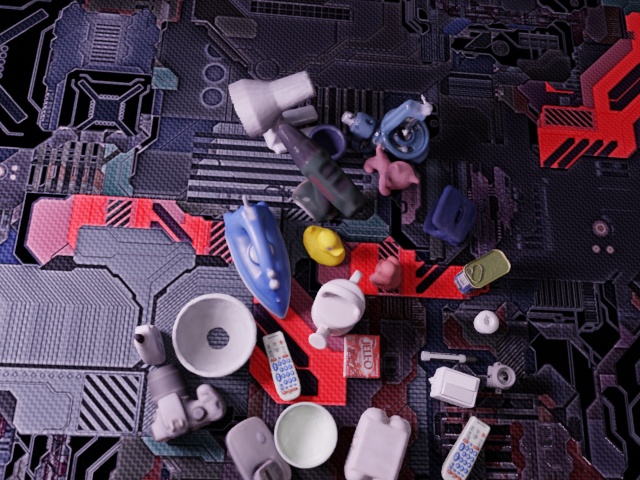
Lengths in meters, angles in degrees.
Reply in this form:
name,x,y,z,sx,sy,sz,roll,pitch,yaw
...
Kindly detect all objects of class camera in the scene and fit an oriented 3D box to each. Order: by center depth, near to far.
name,x,y,z,sx,sy,sz,roll,pitch,yaw
camera,-0.270,0.306,1.110,0.143,0.101,0.137,-22,76,-12

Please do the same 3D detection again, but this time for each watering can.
name,x,y,z,sx,sy,sz,roll,pitch,yaw
watering can,0.038,0.137,1.143,0.101,0.194,0.173,10,72,-2

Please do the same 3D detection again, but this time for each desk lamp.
name,x,y,z,sx,sy,sz,roll,pitch,yaw
desk lamp,-0.090,-0.283,1.251,0.203,0.213,0.118,-17,75,-10

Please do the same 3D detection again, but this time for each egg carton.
name,x,y,z,sx,sy,sz,roll,pitch,yaw
egg carton,0.113,0.414,1.130,0.107,0.069,0.150,20,72,1

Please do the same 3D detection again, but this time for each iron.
name,x,y,z,sx,sy,sz,roll,pitch,yaw
iron,-0.117,0.033,1.188,0.119,0.141,0.258,-20,76,-11

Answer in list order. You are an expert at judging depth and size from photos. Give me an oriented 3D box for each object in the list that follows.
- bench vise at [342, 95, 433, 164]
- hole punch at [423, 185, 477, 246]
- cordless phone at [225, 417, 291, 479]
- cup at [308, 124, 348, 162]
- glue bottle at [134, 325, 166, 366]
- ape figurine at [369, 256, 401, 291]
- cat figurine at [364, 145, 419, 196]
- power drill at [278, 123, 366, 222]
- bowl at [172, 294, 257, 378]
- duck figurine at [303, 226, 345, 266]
name,x,y,z,sx,sy,sz,roll,pitch,yaw
bench vise,0.155,-0.243,1.259,0.207,0.219,0.121,-1,73,-5
hole punch,0.299,-0.055,1.282,0.101,0.091,0.109,25,72,3
cordless phone,-0.116,0.404,1.050,0.094,0.185,0.147,-33,78,-14
cup,0.006,-0.190,1.294,0.091,0.095,0.118,28,72,4
glue bottle,-0.333,0.196,1.100,0.037,0.173,0.078,-13,74,-9
ape figurine,0.145,0.069,1.228,0.078,0.092,0.076,-24,76,-12
cat figurine,0.162,-0.158,1.287,0.067,0.117,0.127,-31,78,-13
power drill,-0.006,-0.124,1.213,0.229,0.208,0.076,42,74,8
bowl,-0.210,0.197,1.163,0.167,0.074,0.167,2,73,-5
duck figurine,0.011,0.004,1.239,0.104,0.086,0.077,42,74,8
